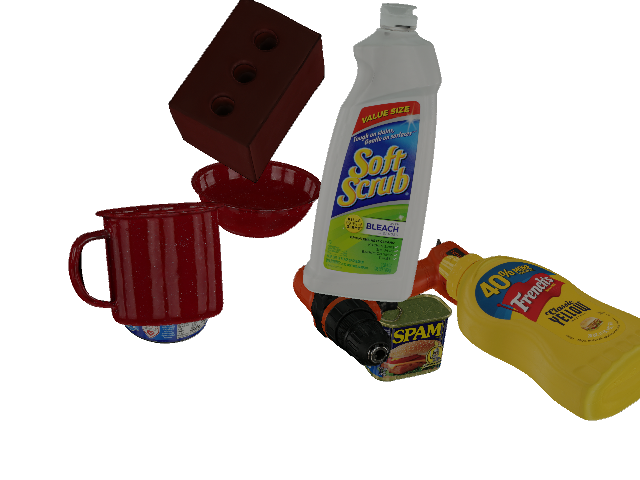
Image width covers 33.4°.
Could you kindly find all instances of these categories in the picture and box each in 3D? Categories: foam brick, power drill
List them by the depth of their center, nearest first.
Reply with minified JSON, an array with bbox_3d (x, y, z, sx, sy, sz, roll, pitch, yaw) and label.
[{"bbox_3d":[-0.039,-0.083,0.592,0.053,0.078,0.051,29,-13,11],"label":"foam brick"},{"bbox_3d":[0.083,0.061,1.101,0.187,0.057,0.185,-10,27,-20],"label":"power drill"}]

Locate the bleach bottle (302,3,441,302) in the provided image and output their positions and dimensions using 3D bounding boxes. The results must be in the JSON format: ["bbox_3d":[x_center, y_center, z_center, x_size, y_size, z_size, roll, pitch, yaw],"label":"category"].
[{"bbox_3d":[0.046,-0.076,0.919,0.102,0.251,0.068,7,17,6],"label":"bleach bottle"}]

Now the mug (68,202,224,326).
[{"bbox_3d":[-0.124,0.017,0.770,0.117,0.081,0.093,-7,6,-32],"label":"mug"}]

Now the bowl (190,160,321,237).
[{"bbox_3d":[-0.080,-0.047,1.315,0.162,0.055,0.162,4,25,-2],"label":"bowl"}]

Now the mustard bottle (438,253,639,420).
[{"bbox_3d":[0.163,0.060,0.820,0.096,0.058,0.192,-25,39,-30],"label":"mustard bottle"}]

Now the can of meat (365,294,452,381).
[{"bbox_3d":[0.105,0.120,1.313,0.101,0.084,0.057,-8,29,-25],"label":"can of meat"}]

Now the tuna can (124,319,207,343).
[{"bbox_3d":[-0.150,0.061,1.033,0.086,0.034,0.086,6,33,-4],"label":"tuna can"}]
